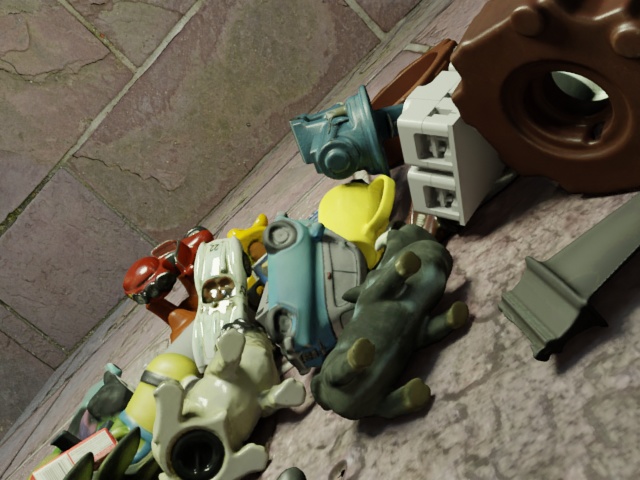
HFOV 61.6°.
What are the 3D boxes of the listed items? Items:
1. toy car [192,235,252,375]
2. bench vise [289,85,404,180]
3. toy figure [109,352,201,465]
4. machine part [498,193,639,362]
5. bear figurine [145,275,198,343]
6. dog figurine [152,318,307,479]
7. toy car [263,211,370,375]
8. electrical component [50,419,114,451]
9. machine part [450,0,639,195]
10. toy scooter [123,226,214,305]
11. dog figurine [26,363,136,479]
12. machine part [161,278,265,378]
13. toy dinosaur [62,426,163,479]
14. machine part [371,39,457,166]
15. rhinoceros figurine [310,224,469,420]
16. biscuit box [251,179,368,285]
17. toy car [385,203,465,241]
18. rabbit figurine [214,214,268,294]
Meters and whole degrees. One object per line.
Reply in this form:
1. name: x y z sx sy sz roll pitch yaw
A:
1. toy car: -0.134 0.087 0.735 0.074 0.056 0.202 -13 58 10
2. bench vise: 0.080 -0.151 0.710 0.241 0.128 0.224 -15 14 11
3. toy figure: -0.224 0.235 0.709 0.180 0.089 0.082 -53 6 -12
4. machine part: 0.173 0.011 0.330 0.139 0.039 0.084 -44 10 13
5. bear figurine: -0.235 0.137 0.933 0.120 0.132 0.196 -42 9 0
6. dog figurine: -0.106 0.171 0.576 0.172 0.121 0.190 -39 2 -13
7. toy car: 0.001 0.047 0.540 0.103 0.109 0.162 -10 54 7
8. electrical component: -0.311 0.292 0.747 0.075 0.119 0.048 -44 19 17
9. machine part: 0.176 -0.102 0.368 0.056 0.179 0.179 -55 17 -18
10. toy scooter: -0.255 0.053 0.912 0.184 0.075 0.135 -37 28 -2
11. dog figurine: -0.353 0.317 0.836 0.219 0.108 0.192 -55 20 -14
12. machine part: -0.164 0.148 0.803 0.243 0.079 0.079 -47 15 0
13. toy dinosaur: -0.236 0.288 0.526 0.198 0.105 0.471 -50 -3 26
14. machine part: 0.151 -0.215 0.877 0.201 0.087 0.201 -54 18 -26
15. rhinoceros figurine: 0.062 0.062 0.448 0.190 0.073 0.112 -59 9 -34
16. biscuit box: -0.002 -0.002 0.757 0.202 0.059 0.063 -41 -8 20
17. toy car: 0.132 -0.062 0.600 0.089 0.053 0.202 -24 25 48
18. rabbit figurine: -0.135 0.024 0.963 0.162 0.122 0.173 -49 14 -30
